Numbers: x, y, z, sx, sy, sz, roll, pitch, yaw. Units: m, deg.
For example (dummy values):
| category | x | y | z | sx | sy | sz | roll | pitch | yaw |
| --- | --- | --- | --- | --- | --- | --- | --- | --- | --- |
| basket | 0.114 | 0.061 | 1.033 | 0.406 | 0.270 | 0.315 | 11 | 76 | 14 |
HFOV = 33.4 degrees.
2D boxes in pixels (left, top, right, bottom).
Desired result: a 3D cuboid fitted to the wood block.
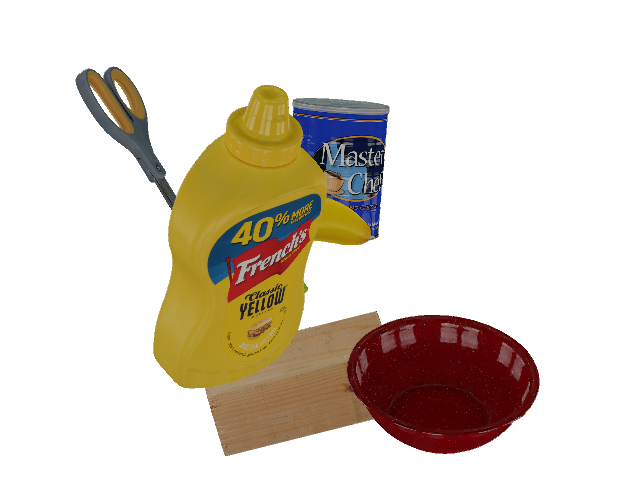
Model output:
| category | x | y | z | sx | sy | sz | roll | pitch | yaw |
| --- | --- | --- | --- | --- | --- | --- | --- | --- | --- |
| wood block | -0.021 | 0.162 | 1.210 | 0.206 | 0.091 | 0.090 | -13 | 26 | -2 |

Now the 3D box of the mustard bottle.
| category | x | y | z | sx | sy | sz | roll | pitch | yaw |
| --- | --- | --- | --- | --- | --- | --- | --- | --- | --- |
| mustard bottle | -0.042 | -0.004 | 0.609 | 0.096 | 0.192 | 0.058 | -21 | 50 | -34 |

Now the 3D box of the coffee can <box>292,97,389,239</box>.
| category | x | y | z | sx | sy | sz | roll | pitch | yaw |
| --- | --- | --- | --- | --- | --- | --- | --- | --- | --- |
| coffee can | 0.017 | -0.077 | 1.140 | 0.103 | 0.140 | 0.103 | 4 | 12 | -1 |

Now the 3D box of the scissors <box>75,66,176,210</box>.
| category | x | y | z | sx | sy | sz | roll | pitch | yaw |
| --- | --- | --- | --- | --- | --- | --- | --- | --- | --- |
| scissors | -0.154 | -0.080 | 0.983 | 0.016 | 0.201 | 0.096 | -26 | 27 | 20 |

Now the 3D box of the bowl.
| category | x | y | z | sx | sy | sz | roll | pitch | yaw |
| --- | --- | --- | --- | --- | --- | --- | --- | --- | --- |
| bowl | 0.103 | 0.131 | 0.912 | 0.162 | 0.055 | 0.162 | 0 | 32 | 0 |

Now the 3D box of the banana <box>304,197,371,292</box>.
| category | x | y | z | sx | sy | sz | roll | pitch | yaw |
| --- | --- | --- | --- | --- | --- | --- | --- | --- | --- |
| banana | -0.012 | -0.005 | 0.831 | 0.037 | 0.069 | 0.197 | -34 | 1 | 23 |
